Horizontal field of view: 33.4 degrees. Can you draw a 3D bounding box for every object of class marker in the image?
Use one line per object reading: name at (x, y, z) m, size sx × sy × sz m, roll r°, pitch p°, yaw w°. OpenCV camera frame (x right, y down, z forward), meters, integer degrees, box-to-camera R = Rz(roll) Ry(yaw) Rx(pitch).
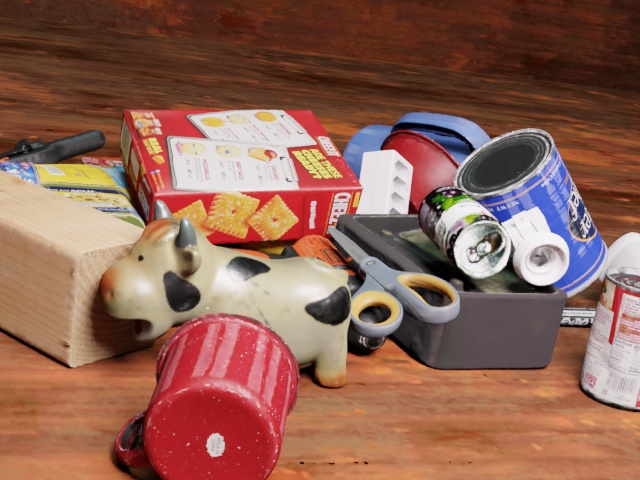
marker at (0.243, 0.075, 1.042) m, size 0.121 × 0.020 × 0.020 m, roll 3°, pitch 17°, yaw -20°

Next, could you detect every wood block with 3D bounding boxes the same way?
wood block at (-0.227, 0.016, 0.847) m, size 0.206 × 0.091 × 0.090 m, roll 21°, pitch 19°, yaw 34°

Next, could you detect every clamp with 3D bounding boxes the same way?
clamp at (-0.329, -0.101, 1.271) m, size 0.120 × 0.039 × 0.171 m, roll -14°, pitch 17°, yaw 8°

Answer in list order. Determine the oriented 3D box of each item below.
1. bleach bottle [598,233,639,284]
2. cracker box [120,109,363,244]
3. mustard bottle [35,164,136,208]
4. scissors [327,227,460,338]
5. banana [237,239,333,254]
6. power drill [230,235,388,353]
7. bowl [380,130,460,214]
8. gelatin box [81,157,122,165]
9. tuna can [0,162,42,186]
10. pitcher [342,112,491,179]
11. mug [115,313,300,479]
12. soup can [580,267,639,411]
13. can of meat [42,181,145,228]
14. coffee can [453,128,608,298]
bleach bottle at (0.329, 0.073, 0.990) m, size 0.102 × 0.068 × 0.250 m, roll 34°, pitch 16°, yaw -6°
cracker box at (-0.086, -0.066, 1.098) m, size 0.213 × 0.072 × 0.164 m, roll -2°, pitch 36°, yaw -22°
mustard bottle at (-0.232, -0.051, 1.139) m, size 0.191 × 0.058 × 0.096 m, roll -4°, pitch 20°, yaw -38°
scissors at (0.032, 0.034, 0.889) m, size 0.096 × 0.016 × 0.202 m, roll -25°, pitch 30°, yaw -28°
banana at (0.007, 0.002, 1.143) m, size 0.197 × 0.037 × 0.070 m, roll -2°, pitch 2°, yaw -40°
power drill at (-0.047, 0.043, 0.924) m, size 0.187 × 0.057 × 0.184 m, roll 5°, pitch 19°, yaw -20°
bowl at (0.106, -0.040, 1.188) m, size 0.055 × 0.162 × 0.162 m, roll -36°, pitch 38°, yaw -25°
gelatin box at (-0.244, -0.073, 1.261) m, size 0.073 × 0.030 × 0.089 m, roll 4°, pitch 17°, yaw -16°
tuna can at (-0.282, -0.029, 0.983) m, size 0.033 × 0.086 × 0.086 m, roll -1°, pitch 19°, yaw -29°
pitcher at (0.136, -0.079, 1.293) m, size 0.144 × 0.149 × 0.243 m, roll 3°, pitch 11°, yaw -44°
mug at (-0.072, 0.107, 0.647) m, size 0.117 × 0.093 × 0.081 m, roll -20°, pitch 18°, yaw 10°
soup can at (0.257, 0.081, 0.875) m, size 0.068 × 0.102 × 0.068 m, roll 8°, pitch 15°, yaw -3°
can of meat at (-0.224, -0.015, 1.024) m, size 0.102 × 0.057 × 0.084 m, roll 3°, pitch 19°, yaw -24°
coffee can at (0.206, -0.022, 1.036) m, size 0.103 × 0.140 × 0.103 m, roll -26°, pitch 29°, yaw 15°
